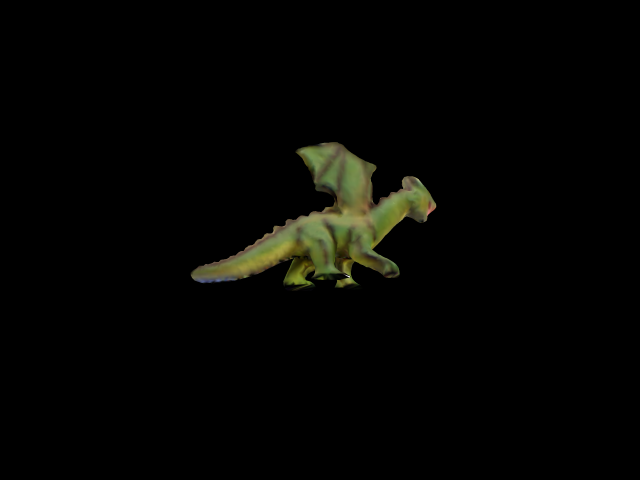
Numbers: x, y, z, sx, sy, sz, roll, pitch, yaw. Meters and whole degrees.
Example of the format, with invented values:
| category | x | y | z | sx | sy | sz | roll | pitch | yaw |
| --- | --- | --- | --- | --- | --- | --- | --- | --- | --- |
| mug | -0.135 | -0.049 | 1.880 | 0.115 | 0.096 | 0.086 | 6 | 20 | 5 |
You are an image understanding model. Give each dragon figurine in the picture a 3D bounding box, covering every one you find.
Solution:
| category | x | y | z | sx | sy | sz | roll | pitch | yaw |
| --- | --- | --- | --- | --- | --- | --- | --- | --- | --- |
| dragon figurine | 0.003 | -0.043 | 0.850 | 0.410 | 0.246 | 0.121 | 2 | -15 | -9 |
